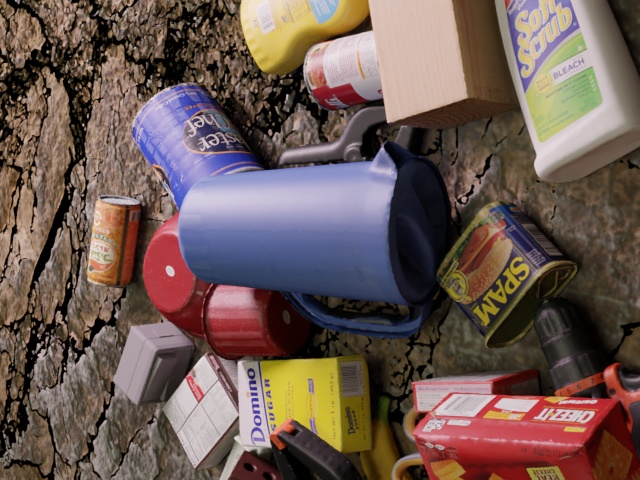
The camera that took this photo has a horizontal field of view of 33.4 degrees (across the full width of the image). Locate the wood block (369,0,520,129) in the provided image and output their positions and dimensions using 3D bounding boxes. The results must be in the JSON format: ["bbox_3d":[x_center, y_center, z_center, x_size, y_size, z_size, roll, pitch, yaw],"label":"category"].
[{"bbox_3d":[0.105,-0.210,0.945,0.091,0.090,0.206,-14,81,42],"label":"wood block"}]

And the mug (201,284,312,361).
[{"bbox_3d":[-0.059,0.070,1.118,0.082,0.093,0.117,-4,53,38],"label":"mug"}]

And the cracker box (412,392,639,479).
[{"bbox_3d":[0.182,0.229,0.846,0.164,0.072,0.213,-6,112,46],"label":"cracker box"}]

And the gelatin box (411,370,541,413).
[{"bbox_3d":[0.137,0.134,0.938,0.089,0.073,0.030,-9,86,43],"label":"gelatin box"}]

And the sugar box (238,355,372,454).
[{"bbox_3d":[-0.020,0.166,1.083,0.177,0.048,0.093,-11,79,50],"label":"sugar box"}]

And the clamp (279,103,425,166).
[{"bbox_3d":[0.033,-0.084,1.044,0.120,0.039,0.172,45,119,10],"label":"clamp"}]

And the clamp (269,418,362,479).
[{"bbox_3d":[0.020,0.266,1.022,0.210,0.036,0.165,49,138,5],"label":"clamp"}]

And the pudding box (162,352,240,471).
[{"bbox_3d":[-0.123,0.192,1.206,0.114,0.039,0.090,-53,59,33],"label":"pudding box"}]

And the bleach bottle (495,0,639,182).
[{"bbox_3d":[0.189,-0.181,0.888,0.103,0.067,0.251,-32,68,39],"label":"bleach bottle"}]

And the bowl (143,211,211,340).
[{"bbox_3d":[-0.152,0.036,1.216,0.162,0.055,0.162,2,93,42],"label":"bowl"}]

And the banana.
[{"bbox_3d":[0.093,0.241,1.007,0.198,0.037,0.070,50,123,29],"label":"banana"}]

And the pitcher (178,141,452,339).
[{"bbox_3d":[-0.007,0.001,1.000,0.243,0.144,0.149,1,71,31],"label":"pitcher"}]

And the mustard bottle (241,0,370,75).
[{"bbox_3d":[0.004,-0.246,1.058,0.192,0.058,0.096,-27,71,41],"label":"mustard bottle"}]

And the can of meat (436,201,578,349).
[{"bbox_3d":[0.159,0.029,0.927,0.084,0.057,0.102,53,124,31],"label":"can of meat"}]

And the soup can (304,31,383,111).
[{"bbox_3d":[0.044,-0.166,1.018,0.102,0.068,0.068,-8,86,42],"label":"soup can"}]

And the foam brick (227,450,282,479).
[{"bbox_3d":[-0.062,0.267,1.121,0.078,0.053,0.051,24,113,5],"label":"foam brick"}]

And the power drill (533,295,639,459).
[{"bbox_3d":[0.267,0.103,0.829,0.188,0.057,0.184,-34,73,41],"label":"power drill"}]

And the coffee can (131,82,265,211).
[{"bbox_3d":[-0.128,-0.086,1.156,0.103,0.102,0.140,-53,58,30],"label":"coffee can"}]

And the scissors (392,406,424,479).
[{"bbox_3d":[0.150,0.171,0.962,0.202,0.016,0.096,-26,52,25],"label":"scissors"}]
